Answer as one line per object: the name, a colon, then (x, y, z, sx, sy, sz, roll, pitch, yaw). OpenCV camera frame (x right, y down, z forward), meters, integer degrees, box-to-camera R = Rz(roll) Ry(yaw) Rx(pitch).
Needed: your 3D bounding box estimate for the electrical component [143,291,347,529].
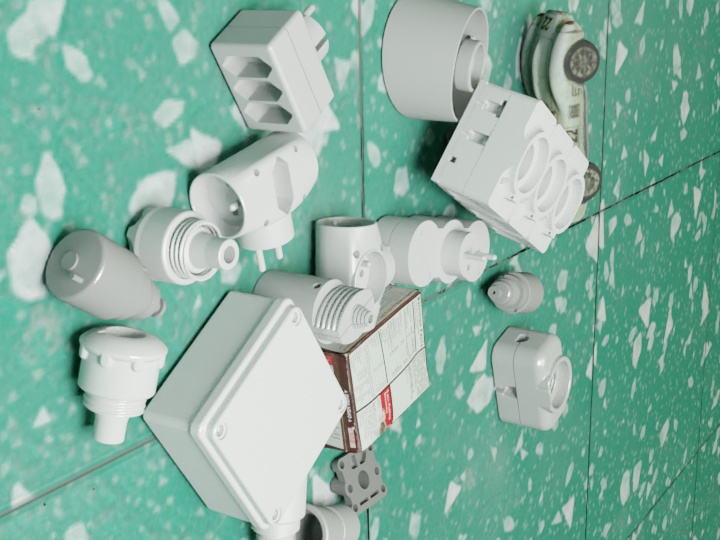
electrical component: (-0.069, 0.088, 0.684, 0.108, 0.056, 0.108, -57, 141, -33)

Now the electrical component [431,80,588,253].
electrical component: (0.131, -0.079, 0.883, 0.089, 0.062, 0.150, -63, 150, -1)

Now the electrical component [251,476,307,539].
electrical component: (-0.058, 0.166, 0.737, 0.040, 0.040, 0.078, -10, 106, -56)

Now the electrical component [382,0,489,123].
electrical component: (0.062, -0.165, 0.843, 0.099, 0.064, 0.099, 14, 90, -71)

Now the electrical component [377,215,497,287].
electrical component: (0.073, -0.015, 0.865, 0.138, 0.074, 0.052, -4, 101, -57)

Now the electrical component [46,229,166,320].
electrical component: (-0.133, 0.008, 0.579, 0.078, 0.040, 0.040, 38, 66, -54)

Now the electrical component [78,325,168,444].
electrical component: (-0.134, 0.064, 0.590, 0.048, 0.048, 0.062, -4, 108, -57)

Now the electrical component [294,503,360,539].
electrical component: (-0.028, 0.191, 0.791, 0.065, 0.044, 0.044, 16, 84, -62)

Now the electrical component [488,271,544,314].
electrical component: (0.143, 0.021, 1.017, 0.078, 0.040, 0.040, 2, 96, -57)

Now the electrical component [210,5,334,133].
electrical component: (-0.045, -0.136, 0.675, 0.076, 0.047, 0.065, -57, 141, -33)

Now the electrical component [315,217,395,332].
electrical component: (0.000, 0.000, 0.782, 0.079, 0.044, 0.077, -18, 113, -55)

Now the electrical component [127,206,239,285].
electrical component: (-0.098, -0.012, 0.609, 0.043, 0.062, 0.043, -20, 115, -54)

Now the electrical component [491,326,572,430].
electrical component: (0.172, 0.108, 1.065, 0.054, 0.059, 0.095, -43, 132, -44)

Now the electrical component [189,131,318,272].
electrical component: (-0.062, -0.038, 0.675, 0.077, 0.043, 0.079, -39, 130, -47)

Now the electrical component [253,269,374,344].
electrical component: (-0.027, 0.026, 0.712, 0.043, 0.081, 0.043, -20, 114, -54)
